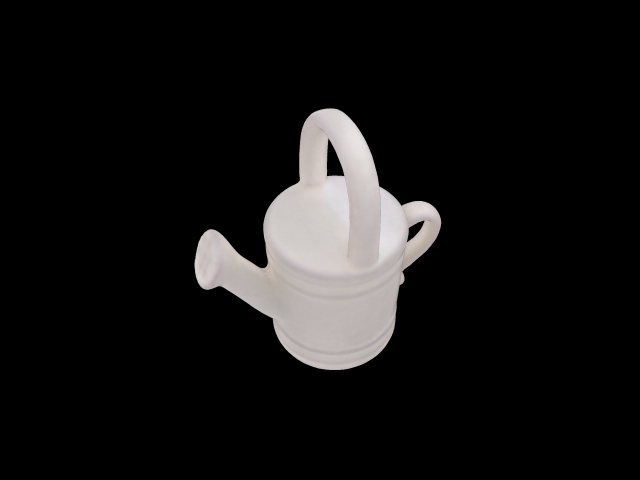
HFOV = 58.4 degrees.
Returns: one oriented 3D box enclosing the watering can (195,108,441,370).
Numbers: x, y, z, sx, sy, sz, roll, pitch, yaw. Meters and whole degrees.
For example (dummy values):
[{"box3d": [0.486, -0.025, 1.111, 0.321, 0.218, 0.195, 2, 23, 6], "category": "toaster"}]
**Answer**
[{"box3d": [0.005, 0.003, 0.399, 0.173, 0.194, 0.100, -34, 56, -27], "category": "watering can"}]
